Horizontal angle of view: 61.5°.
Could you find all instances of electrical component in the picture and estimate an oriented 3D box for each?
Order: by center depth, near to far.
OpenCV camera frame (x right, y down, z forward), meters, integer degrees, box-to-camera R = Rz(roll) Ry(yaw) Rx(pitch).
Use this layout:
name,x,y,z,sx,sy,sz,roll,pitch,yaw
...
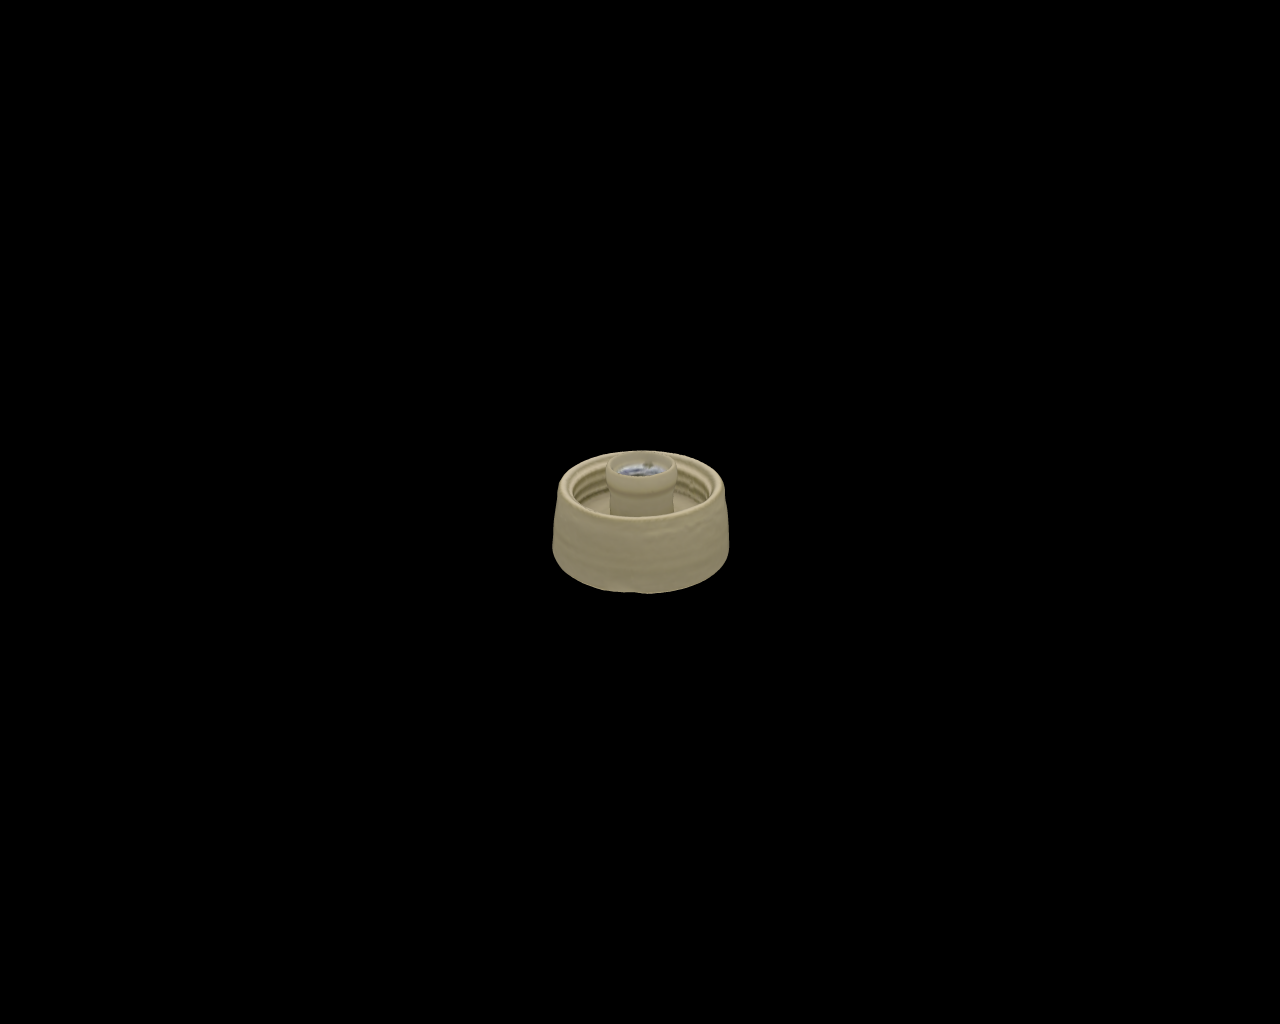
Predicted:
name,x,y,z,sx,sy,sz,roll,pitch,yaw
electrical component,0.001,-0.003,0.650,0.108,0.060,0.108,0,26,0
